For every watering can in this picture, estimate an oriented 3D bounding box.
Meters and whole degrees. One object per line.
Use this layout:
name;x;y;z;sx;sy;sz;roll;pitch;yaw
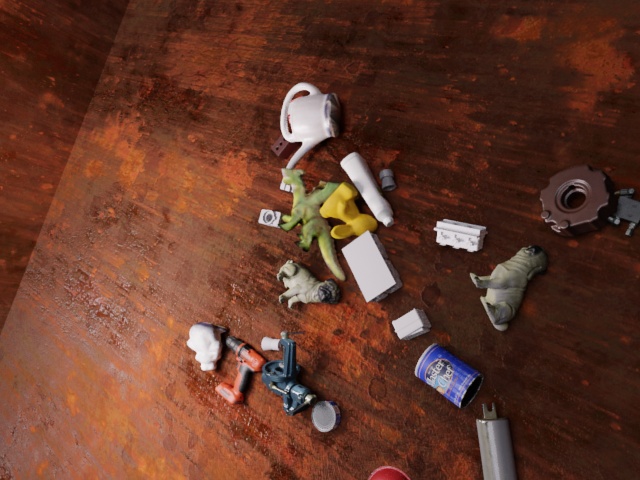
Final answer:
watering can;-0.033;-0.376;1.763;0.224;0.103;0.350;-2;82;24

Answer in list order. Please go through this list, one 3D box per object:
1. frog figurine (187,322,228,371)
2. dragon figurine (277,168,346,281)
frog figurine;-0.406;0.374;1.815;0.137;0.120;0.162;7;69;17
dragon figurine;0.005;-0.084;1.676;0.414;0.121;0.242;43;97;18
